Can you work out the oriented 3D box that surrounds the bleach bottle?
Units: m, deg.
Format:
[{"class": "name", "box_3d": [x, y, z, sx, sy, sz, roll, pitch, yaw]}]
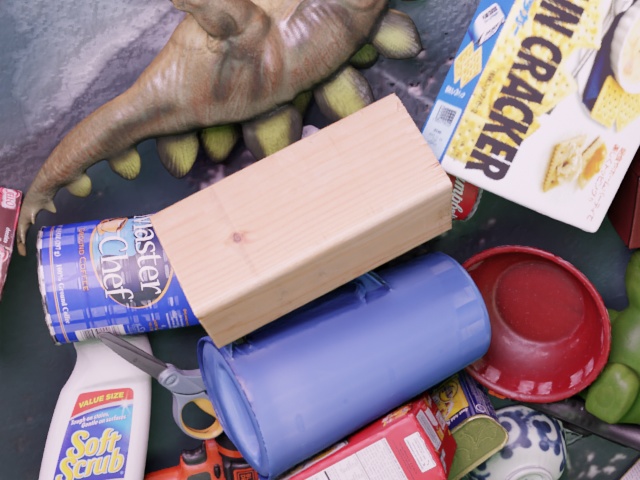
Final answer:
[{"class": "bleach bottle", "box_3d": [-0.209, 0.176, 0.984, 0.102, 0.068, 0.251, 7, 97, -3]}]

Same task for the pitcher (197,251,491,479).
[{"class": "pitcher", "box_3d": [0.023, 0.093, 0.926, 0.242, 0.145, 0.149, -24, 170, -20]}]

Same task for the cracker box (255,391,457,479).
[{"class": "cracker box", "box_3d": [0.015, 0.222, 0.965, 0.214, 0.164, 0.072, -30, 85, 8]}]

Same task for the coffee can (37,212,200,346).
[{"class": "coffee can", "box_3d": [-0.160, 0.030, 0.910, 0.140, 0.103, 0.103, -8, 124, -5]}]

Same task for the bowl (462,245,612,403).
[{"class": "bowl", "box_3d": [0.199, 0.071, 1.007, 0.162, 0.055, 0.162, 12, 117, 23]}]

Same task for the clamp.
[{"class": "clamp", "box_3d": [0.271, 0.182, 1.100, 0.210, 0.164, 0.036, 22, 84, -1]}]

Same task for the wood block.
[{"class": "wood block", "box_3d": [-0.011, -0.014, 0.810, 0.206, 0.091, 0.090, -27, 157, -4]}]

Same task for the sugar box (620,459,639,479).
[{"class": "sugar box", "box_3d": [0.422, 0.246, 1.196, 0.093, 0.048, 0.176, 23, 117, -23]}]

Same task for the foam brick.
[{"class": "foam brick", "box_3d": [0.302, -0.040, 0.980, 0.053, 0.051, 0.078, -8, 124, -7]}]

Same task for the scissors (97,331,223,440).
[{"class": "scissors", "box_3d": [-0.116, 0.113, 0.948, 0.096, 0.016, 0.201, -35, 138, -10]}]

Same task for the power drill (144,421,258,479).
[{"class": "power drill", "box_3d": [-0.144, 0.219, 1.066, 0.187, 0.057, 0.184, -7, 117, -5]}]

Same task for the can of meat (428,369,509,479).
[{"class": "can of meat", "box_3d": [0.130, 0.188, 1.080, 0.102, 0.084, 0.057, -41, 121, 16]}]

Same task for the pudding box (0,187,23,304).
[{"class": "pudding box", "box_3d": [-0.279, 0.023, 0.892, 0.039, 0.090, 0.114, 15, 120, -17]}]

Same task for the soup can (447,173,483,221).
[{"class": "soup can", "box_3d": [0.082, -0.057, 0.919, 0.102, 0.068, 0.069, 8, 121, -14]}]
